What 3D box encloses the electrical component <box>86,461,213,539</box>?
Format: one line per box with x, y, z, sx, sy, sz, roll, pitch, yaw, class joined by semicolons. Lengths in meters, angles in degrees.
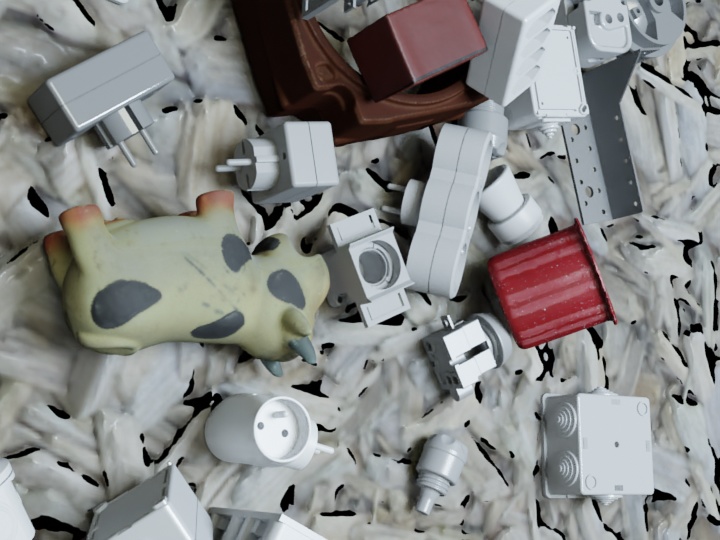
-0.130;0.170;0.682;0.062;0.096;0.061;-32;100;-3;electrical component

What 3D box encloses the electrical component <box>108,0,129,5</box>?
-0.186;-0.245;0.741;0.100;0.048;0.099;18;72;-29;electrical component

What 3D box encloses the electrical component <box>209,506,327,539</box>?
-0.018;0.232;0.731;0.186;0.105;0.060;36;65;-23;electrical component

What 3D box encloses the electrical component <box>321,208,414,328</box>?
0.000;0.000;0.807;0.042;0.064;0.081;-22;94;-33;electrical component

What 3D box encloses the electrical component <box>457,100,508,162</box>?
0.104;-0.125;0.907;0.043;0.043;0.062;14;73;-30;electrical component

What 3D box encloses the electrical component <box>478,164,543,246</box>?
0.122;-0.054;0.905;0.055;0.045;0.045;50;60;-16;electrical component

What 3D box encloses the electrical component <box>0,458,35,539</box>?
-0.234;0.147;0.625;0.080;0.080;0.051;-29;103;-33;electrical component

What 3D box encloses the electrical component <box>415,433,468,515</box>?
0.059;0.160;0.835;0.035;0.035;0.061;34;68;-24;electrical component

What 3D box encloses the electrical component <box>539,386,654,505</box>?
0.204;0.150;0.921;0.100;0.048;0.099;7;76;-30;electrical component

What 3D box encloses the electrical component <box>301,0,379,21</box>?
-0.015;-0.215;0.747;0.064;0.042;0.081;9;78;-34;electrical component

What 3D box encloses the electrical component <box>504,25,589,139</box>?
0.151;-0.158;0.931;0.062;0.061;0.096;-5;85;-33;electrical component

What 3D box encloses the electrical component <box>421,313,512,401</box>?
0.088;0.064;0.863;0.055;0.048;0.066;-24;95;-25;electrical component

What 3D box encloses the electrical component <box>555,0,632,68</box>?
0.203;-0.235;0.979;0.054;0.059;0.095;-3;83;-33;electrical component

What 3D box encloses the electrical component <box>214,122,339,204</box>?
-0.066;-0.076;0.777;0.077;0.066;0.047;-5;85;-33;electrical component

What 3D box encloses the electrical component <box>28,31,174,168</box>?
-0.165;-0.107;0.731;0.083;0.047;0.075;-37;102;-31;electrical component

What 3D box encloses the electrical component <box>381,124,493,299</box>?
0.055;-0.051;0.857;0.074;0.052;0.138;13;80;12;electrical component

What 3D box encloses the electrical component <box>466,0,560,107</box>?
0.098;-0.180;0.799;0.076;0.083;0.047;36;57;21;electrical component

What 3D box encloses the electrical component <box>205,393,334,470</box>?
-0.056;0.115;0.744;0.079;0.077;0.043;22;70;-28;electrical component
